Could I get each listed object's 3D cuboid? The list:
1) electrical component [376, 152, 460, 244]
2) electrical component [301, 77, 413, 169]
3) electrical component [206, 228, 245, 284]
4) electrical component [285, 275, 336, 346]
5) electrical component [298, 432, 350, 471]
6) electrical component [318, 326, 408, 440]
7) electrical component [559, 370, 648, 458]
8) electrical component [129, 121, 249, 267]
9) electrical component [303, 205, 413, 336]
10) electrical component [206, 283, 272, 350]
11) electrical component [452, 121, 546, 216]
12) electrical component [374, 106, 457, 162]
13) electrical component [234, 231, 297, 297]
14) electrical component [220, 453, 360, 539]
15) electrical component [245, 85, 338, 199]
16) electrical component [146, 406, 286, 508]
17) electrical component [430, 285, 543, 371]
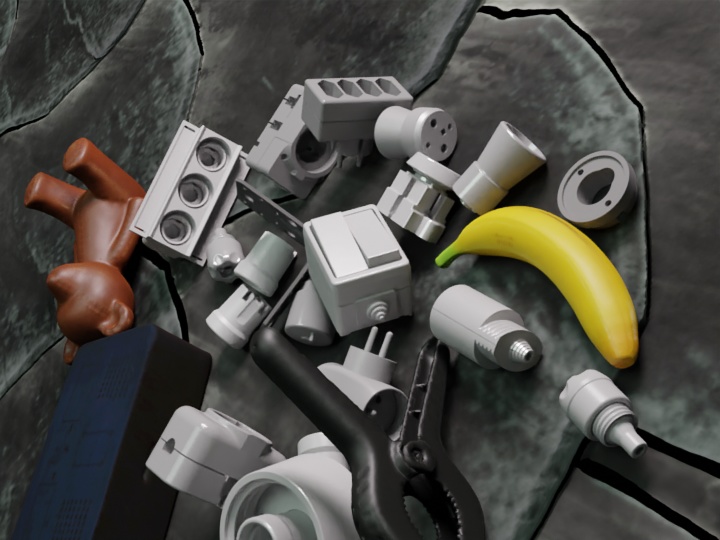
[{"bbox_3d":[0.049,-0.058,0.841,0.055,0.048,0.066,-60,38,7],"label":"electrical component"},{"bbox_3d":[-0.005,-0.122,0.928,0.047,0.083,0.075,-124,35,-50],"label":"electrical component"},{"bbox_3d":[-0.127,-0.017,1.006,0.035,0.035,0.061,-41,38,18],"label":"electrical component"},{"bbox_3d":[-0.034,0.025,0.872,0.040,0.040,0.078,-9,57,43],"label":"electrical component"},{"bbox_3d":[-0.024,0.146,0.778,0.040,0.040,0.046,-28,51,31],"label":"electrical component"},{"bbox_3d":[0.003,0.080,0.783,0.077,0.043,0.079,16,84,55],"label":"electrical component"},{"bbox_3d":[0.148,0.088,0.640,0.035,0.035,0.061,-49,41,8],"label":"electrical component"},{"bbox_3d":[-0.168,-0.074,1.064,0.121,0.079,0.063,-66,17,-13],"label":"electrical component"},{"bbox_3d":[0.000,0.000,0.817,0.062,0.061,0.096,-16,42,-11],"label":"electrical component"},{"bbox_3d":[-0.105,0.040,0.938,0.046,0.040,0.040,-48,38,2],"label":"electrical component"},{"bbox_3d":[0.101,-0.072,0.800,0.065,0.044,0.044,-48,38,17],"label":"electrical component"},{"bbox_3d":[0.046,-0.111,0.881,0.055,0.045,0.045,12,73,49],"label":"electrical component"},{"bbox_3d":[-0.082,-0.006,0.947,0.040,0.040,0.046,23,76,51],"label":"electrical component"},{"bbox_3d":[-0.048,0.182,0.725,0.108,0.060,0.108,1,91,40],"label":"electrical component"},{"bbox_3d":[-0.053,-0.117,0.986,0.056,0.050,0.089,29,86,52],"label":"electrical component"},{"bbox_3d":[-0.105,0.144,0.818,0.054,0.095,0.059,21,80,51],"label":"electrical component"},{"bbox_3d":[0.088,0.043,0.727,0.043,0.043,0.081,-57,38,-2],"label":"electrical component"}]
